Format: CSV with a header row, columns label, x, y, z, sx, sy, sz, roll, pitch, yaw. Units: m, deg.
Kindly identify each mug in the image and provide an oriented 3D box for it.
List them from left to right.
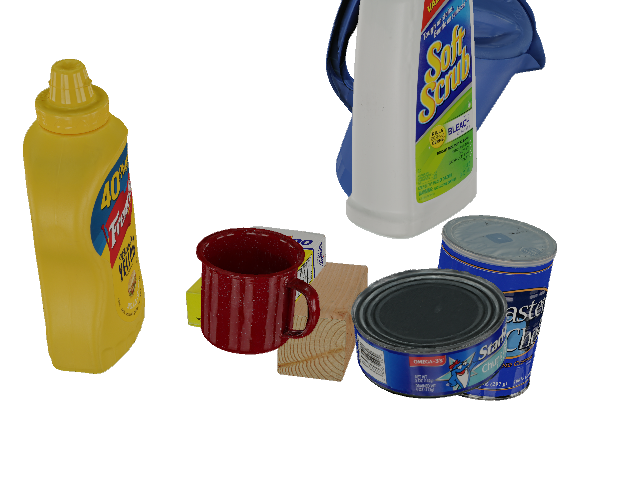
label,x,y,z,sx,sy,sz,roll,pitch,yaw
mug,-0.052,0.048,0.920,0.117,0.081,0.093,17,29,24

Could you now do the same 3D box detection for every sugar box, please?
label,x,y,z,sx,sy,sz,roll,pitch,yaw
sugar box,-0.064,0.039,1.137,0.093,0.048,0.176,7,28,17

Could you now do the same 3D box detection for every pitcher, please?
label,x,y,z,sx,sy,sz,roll,pitch,yaw
pitcher,0.088,-0.139,1.015,0.144,0.149,0.243,-11,-33,-28

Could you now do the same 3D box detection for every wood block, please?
label,x,y,z,sx,sy,sz,roll,pitch,yaw
wood block,0.006,0.107,1.483,0.091,0.090,0.206,6,20,9

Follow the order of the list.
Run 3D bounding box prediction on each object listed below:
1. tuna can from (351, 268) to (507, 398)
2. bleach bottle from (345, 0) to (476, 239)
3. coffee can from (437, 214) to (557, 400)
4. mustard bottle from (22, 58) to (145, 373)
label,x,y,z,sx,sy,sz,roll,pitch,yaw
tuna can,0.061,0.051,0.595,0.086,0.034,0.086,-5,28,3
bleach bottle,0.061,-0.133,0.725,0.068,0.251,0.102,22,38,39
coffee can,0.153,0.060,0.979,0.103,0.140,0.103,5,23,-2
mustard bottle,-0.143,-0.019,0.644,0.058,0.192,0.096,6,36,6
